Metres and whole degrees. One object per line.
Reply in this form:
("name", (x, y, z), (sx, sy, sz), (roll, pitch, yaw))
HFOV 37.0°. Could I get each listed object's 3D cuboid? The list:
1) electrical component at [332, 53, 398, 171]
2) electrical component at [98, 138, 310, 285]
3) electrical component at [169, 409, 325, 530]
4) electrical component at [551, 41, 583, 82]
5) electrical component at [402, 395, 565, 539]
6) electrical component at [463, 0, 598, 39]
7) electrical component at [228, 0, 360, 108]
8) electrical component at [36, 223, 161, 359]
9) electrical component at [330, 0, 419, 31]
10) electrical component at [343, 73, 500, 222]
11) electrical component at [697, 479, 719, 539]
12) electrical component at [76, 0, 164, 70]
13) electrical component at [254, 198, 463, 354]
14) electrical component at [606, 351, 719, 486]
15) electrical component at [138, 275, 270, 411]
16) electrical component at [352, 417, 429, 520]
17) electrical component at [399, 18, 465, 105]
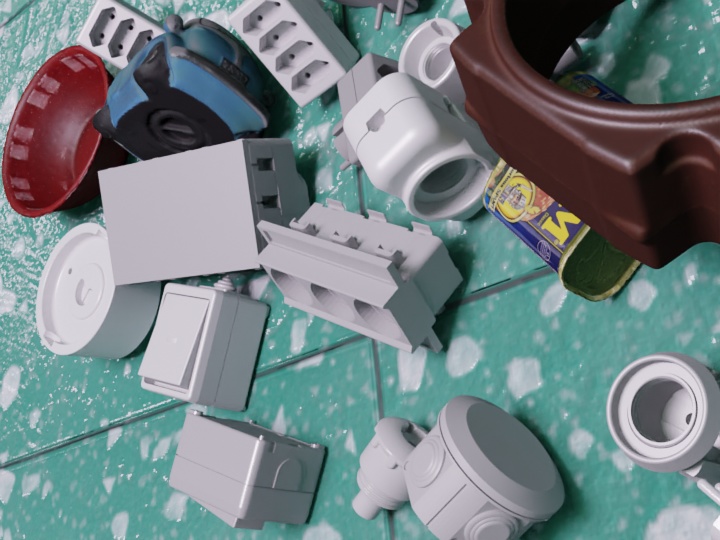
("electrical component", (0.007, -0.095, 0.726), (0.077, 0.047, 0.065), (-36, 54, 45))
("electrical component", (-0.115, -0.041, 0.794), (0.150, 0.062, 0.089), (-6, 92, 37))
("electrical component", (-0.081, 0.134, 0.721), (0.096, 0.062, 0.061), (11, 84, 44))
("electrical component", (0.104, -0.118, 0.646), (0.062, 0.043, 0.043), (-30, 58, 31))
("electrical component", (0.066, 0.111, 0.581), (0.051, 0.080, 0.080), (-51, 48, 24))
("electrical component", (0.104, -0.178, 0.658), (0.095, 0.054, 0.059), (29, 97, 44))
("electrical component", (-0.042, -0.176, 0.785), (0.047, 0.083, 0.075), (-31, 19, 32))
("electrical component", (-0.207, 0.021, 0.875), (0.108, 0.060, 0.108), (-15, 66, 39))
("electrical component", (0.025, -0.200, 0.739), (0.138, 0.052, 0.073), (0, 77, 43))
("electrical component", (0.043, -0.069, 0.649), (0.054, 0.095, 0.059), (-44, 52, 24))
("electrical component", (0.180, 0.117, 0.470), (0.076, 0.083, 0.047), (43, 107, 42))
("electrical component", (-0.191, -0.197, 0.930), (0.047, 0.083, 0.075), (-58, 9, 12))
("electrical component", (0.000, 0.000, 0.684), (0.121, 0.078, 0.063), (18, 60, 44))
("electrical component", (0.157, 0.071, 0.525), (0.078, 0.057, 0.058), (27, 96, 44))
("electrical component", (-0.114, 0.048, 0.780), (0.062, 0.061, 0.096), (7, 81, 44))
("electrical component", (0.018, 0.123, 0.646), (0.062, 0.048, 0.048), (-57, 47, 22))
("electrical component", (0.058, -0.129, 0.689), (0.055, 0.047, 0.055), (-15, 66, 39))
